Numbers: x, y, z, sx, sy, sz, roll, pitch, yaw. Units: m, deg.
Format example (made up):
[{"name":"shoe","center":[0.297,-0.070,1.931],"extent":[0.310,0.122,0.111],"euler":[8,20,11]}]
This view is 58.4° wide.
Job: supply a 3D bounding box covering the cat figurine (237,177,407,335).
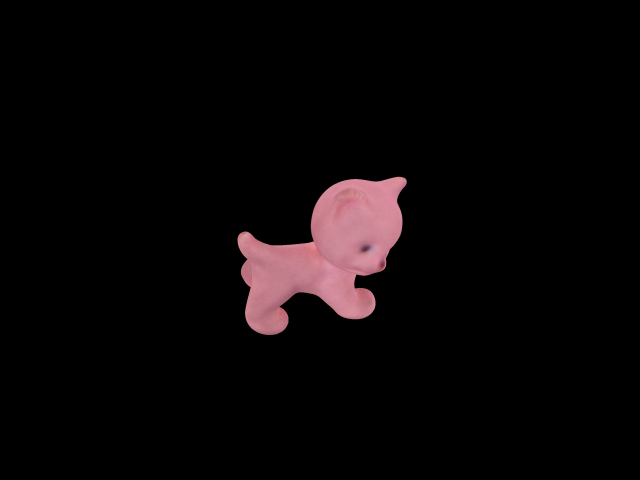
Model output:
[{"name":"cat figurine","center":[0.004,0.001,0.400],"extent":[0.128,0.118,0.067],"euler":[-11,50,-9]}]
